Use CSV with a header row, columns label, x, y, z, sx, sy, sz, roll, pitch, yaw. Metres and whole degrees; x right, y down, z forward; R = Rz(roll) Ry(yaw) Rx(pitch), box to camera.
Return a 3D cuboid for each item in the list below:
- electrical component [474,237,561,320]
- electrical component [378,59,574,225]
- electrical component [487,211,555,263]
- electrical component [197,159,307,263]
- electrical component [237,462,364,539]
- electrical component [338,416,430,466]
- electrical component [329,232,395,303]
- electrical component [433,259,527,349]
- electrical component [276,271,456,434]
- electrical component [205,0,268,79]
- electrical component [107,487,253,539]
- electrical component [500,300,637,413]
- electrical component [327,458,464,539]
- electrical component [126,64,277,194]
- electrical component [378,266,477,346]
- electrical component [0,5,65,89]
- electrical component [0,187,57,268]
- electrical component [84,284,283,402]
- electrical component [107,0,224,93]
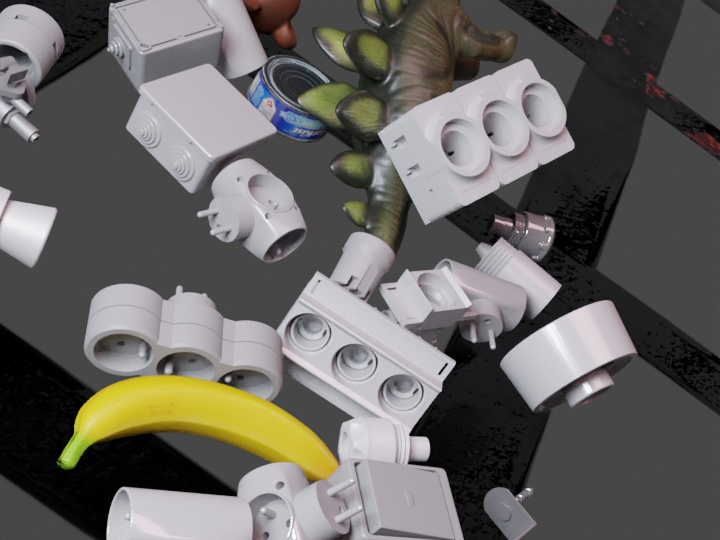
label,x,y,z,sx,sy,sz,roll,pitch,yaw
electrical component,0.140,0.004,0.989,0.081,0.043,0.043,41,38,5
electrical component,0.105,-0.113,0.924,0.150,0.062,0.089,-28,91,-34
electrical component,0.155,-0.037,1.042,0.062,0.048,0.048,17,42,-13
electrical component,-0.094,-0.044,0.859,0.079,0.044,0.077,-18,63,-45
electrical component,-0.033,0.157,0.676,0.044,0.079,0.077,39,26,-50
electrical component,0.018,0.127,0.766,0.062,0.043,0.043,5,47,-17
electrical component,0.000,0.000,0.840,0.040,0.040,0.046,32,66,-6
electrical component,0.103,0.035,0.929,0.077,0.043,0.079,19,41,-21
electrical component,-0.001,0.062,0.805,0.121,0.078,0.063,33,17,-5
electrical component,-0.126,-0.224,1.004,0.043,0.077,0.079,-29,24,-14
electrical component,-0.105,0.169,0.635,0.077,0.043,0.079,12,45,-29
electrical component,0.179,0.079,0.895,0.108,0.108,0.060,-10,64,-43
electrical component,0.026,0.167,0.722,0.096,0.061,0.061,12,45,-28
electrical component,-0.134,-0.118,0.899,0.100,0.048,0.100,45,39,10
electrical component,0.049,0.034,0.872,0.081,0.063,0.042,-4,50,-41
electrical component,-0.268,-0.173,0.850,0.055,0.055,0.047,25,44,-14
electrical component,-0.241,-0.031,0.733,0.055,0.045,0.045,22,41,-17
electrical component,-0.119,0.041,0.747,0.138,0.052,0.073,19,42,-22
electrical component,-0.176,-0.198,0.936,0.096,0.061,0.061,-24,66,-27
